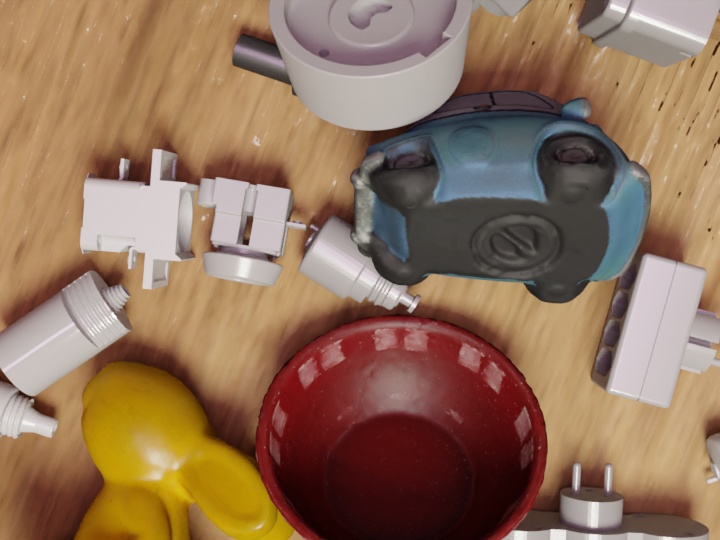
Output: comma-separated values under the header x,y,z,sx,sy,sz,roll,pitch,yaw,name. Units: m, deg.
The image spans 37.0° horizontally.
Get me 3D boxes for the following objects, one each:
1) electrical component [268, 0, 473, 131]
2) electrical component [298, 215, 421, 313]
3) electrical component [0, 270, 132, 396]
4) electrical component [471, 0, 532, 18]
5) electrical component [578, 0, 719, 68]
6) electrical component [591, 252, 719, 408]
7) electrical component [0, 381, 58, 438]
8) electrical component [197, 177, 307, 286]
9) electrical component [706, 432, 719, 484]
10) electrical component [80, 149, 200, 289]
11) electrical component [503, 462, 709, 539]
x,y,z,sx,sy,sz,roll,pitch,yaw,name
0.008,-0.126,0.591,0.108,0.060,0.108,-3,57,4,electrical component
0.000,0.000,0.638,0.078,0.040,0.040,32,93,-1,electrical component
-0.173,0.035,0.640,0.081,0.043,0.043,-34,92,2,electrical component
0.083,-0.172,0.617,0.047,0.083,0.075,44,131,-1,electrical component
0.174,-0.179,0.608,0.057,0.078,0.113,20,93,-3,electrical component
0.187,0.039,0.633,0.076,0.047,0.083,15,92,0,electrical component
-0.213,0.086,0.648,0.061,0.035,0.035,19,93,-2,electrical component
-0.066,-0.021,0.636,0.066,0.048,0.055,10,85,0,electrical component
0.244,0.108,0.639,0.078,0.040,0.040,-19,92,2,electrical component
-0.131,-0.031,0.638,0.064,0.042,0.081,5,92,4,electrical component
0.136,0.150,0.637,0.138,0.052,0.073,2,93,1,electrical component
